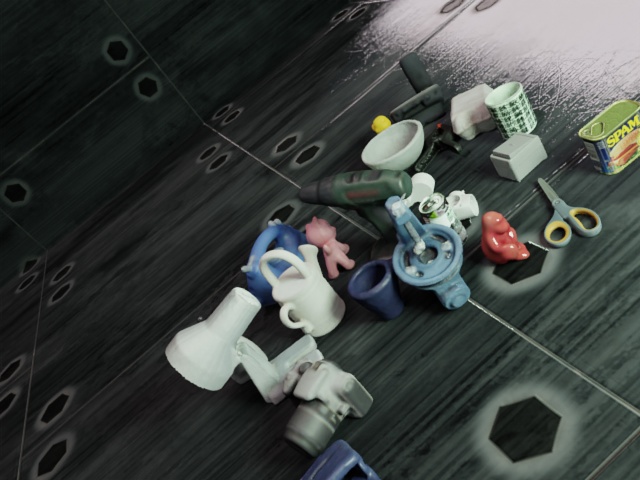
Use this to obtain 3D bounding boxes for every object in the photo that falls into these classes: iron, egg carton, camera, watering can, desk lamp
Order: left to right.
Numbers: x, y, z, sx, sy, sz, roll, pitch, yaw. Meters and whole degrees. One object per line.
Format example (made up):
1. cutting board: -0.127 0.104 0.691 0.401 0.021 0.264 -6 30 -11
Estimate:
1. desk lamp: -0.136 0.197 1.028 0.203 0.214 0.117 -39 29 -1
2. iron: -0.099 0.033 1.301 0.118 0.142 0.258 -19 34 31
3. watering can: -0.042 0.085 1.106 0.100 0.194 0.172 -28 30 17
4. camera: -0.014 0.263 0.913 0.142 0.101 0.137 1 47 49
5. egg carton: 0.361 -0.302 1.344 0.107 0.070 0.150 -22 33 27

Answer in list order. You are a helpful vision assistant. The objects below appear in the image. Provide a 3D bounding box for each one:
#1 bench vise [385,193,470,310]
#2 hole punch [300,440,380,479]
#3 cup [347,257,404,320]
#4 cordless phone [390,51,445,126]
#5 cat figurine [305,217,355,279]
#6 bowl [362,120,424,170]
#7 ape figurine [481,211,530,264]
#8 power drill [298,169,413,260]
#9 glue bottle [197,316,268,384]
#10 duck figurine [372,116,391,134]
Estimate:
1. bench vise: 0.152 0.002 0.979 0.121 0.220 0.206 -43 29 -9
2. hole punch: 0.013 0.334 0.790 0.109 0.091 0.100 -46 30 -14
3. cup: 0.119 0.088 1.023 0.118 0.095 0.091 -39 29 -3
4. cordless phone: 0.232 -0.387 1.491 0.147 0.185 0.094 -31 29 12
5. cat figurine: 0.011 0.004 1.242 0.067 0.118 0.127 -34 29 8
6. bowl: 0.190 -0.216 1.405 0.167 0.075 0.167 -28 30 18
7. ape figurine: 0.301 -0.009 0.962 0.076 0.092 0.078 -10 39 40
8. power drill: 0.095 -0.052 1.134 0.228 0.209 0.076 -16 36 35
9. glue bottle: -0.178 0.204 1.108 0.078 0.173 0.037 -36 29 4
10. duck figurine: 0.177 -0.289 1.514 0.077 0.086 0.104 -46 30 -14
